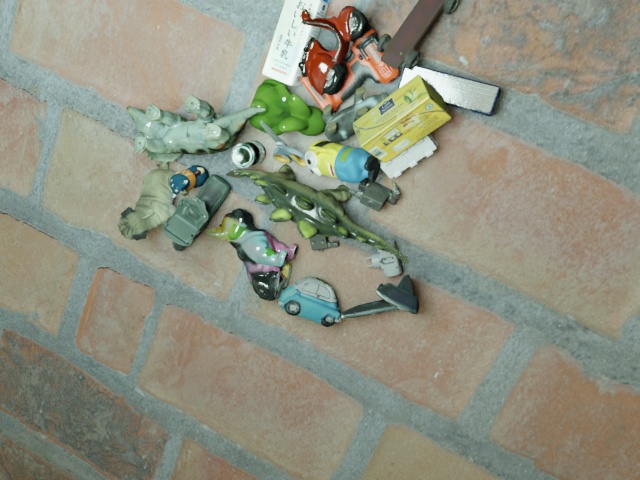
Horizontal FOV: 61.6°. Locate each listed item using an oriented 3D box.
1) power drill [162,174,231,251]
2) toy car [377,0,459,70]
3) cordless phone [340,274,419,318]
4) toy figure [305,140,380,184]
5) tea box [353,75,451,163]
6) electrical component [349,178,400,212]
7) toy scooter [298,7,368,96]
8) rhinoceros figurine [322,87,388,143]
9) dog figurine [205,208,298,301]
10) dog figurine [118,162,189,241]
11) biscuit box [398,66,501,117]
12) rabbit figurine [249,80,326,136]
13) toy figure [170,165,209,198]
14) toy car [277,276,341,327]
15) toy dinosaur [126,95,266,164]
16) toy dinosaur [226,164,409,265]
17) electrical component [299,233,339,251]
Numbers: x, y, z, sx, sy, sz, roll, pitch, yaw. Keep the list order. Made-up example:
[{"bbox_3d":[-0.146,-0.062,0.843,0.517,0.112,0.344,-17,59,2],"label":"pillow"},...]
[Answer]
[{"bbox_3d":[-0.302,-0.045,1.280,0.086,0.207,0.232,37,100,-1],"label":"power drill"},{"bbox_3d":[0.197,-0.434,1.091,0.089,0.053,0.202,35,92,13],"label":"toy car"},{"bbox_3d":[0.129,0.145,1.221,0.184,0.146,0.088,-16,80,7],"label":"cordless phone"},{"bbox_3d":[0.049,-0.172,1.186,0.180,0.089,0.082,13,117,32],"label":"toy figure"},{"bbox_3d":[0.164,-0.240,1.084,0.170,0.098,0.068,-33,56,27],"label":"tea box"},{"bbox_3d":[0.127,-0.110,1.211,0.102,0.078,0.045,31,135,14],"label":"electrical component"},{"bbox_3d":[0.007,-0.397,1.100,0.135,0.075,0.183,28,115,7],"label":"toy scooter"},{"bbox_3d":[0.097,-0.262,1.154,0.190,0.112,0.073,-20,56,12],"label":"rhinoceros figurine"},{"bbox_3d":[-0.175,0.031,1.316,0.219,0.108,0.191,23,112,14],"label":"dog figurine"},{"bbox_3d":[-0.418,-0.098,1.307,0.121,0.190,0.172,-9,99,18],"label":"dog figurine"},{"bbox_3d":[0.269,-0.311,1.118,0.203,0.059,0.062,19,107,12],"label":"biscuit box"},{"bbox_3d":[-0.063,-0.285,1.190,0.170,0.159,0.121,16,98,-3],"label":"rabbit figurine"},{"bbox_3d":[-0.318,-0.143,1.285,0.058,0.154,0.064,22,110,7],"label":"toy figure"},{"bbox_3d":[-0.018,0.141,1.299,0.162,0.109,0.103,18,91,3],"label":"toy car"},{"bbox_3d":[-0.276,-0.245,1.227,0.405,0.192,0.131,3,92,19],"label":"toy dinosaur"},{"bbox_3d":[-0.009,-0.064,1.191,0.472,0.198,0.105,22,112,12],"label":"toy dinosaur"},{"bbox_3d":[-0.003,-0.004,1.297,0.094,0.021,0.063,-6,103,17],"label":"electrical component"}]
